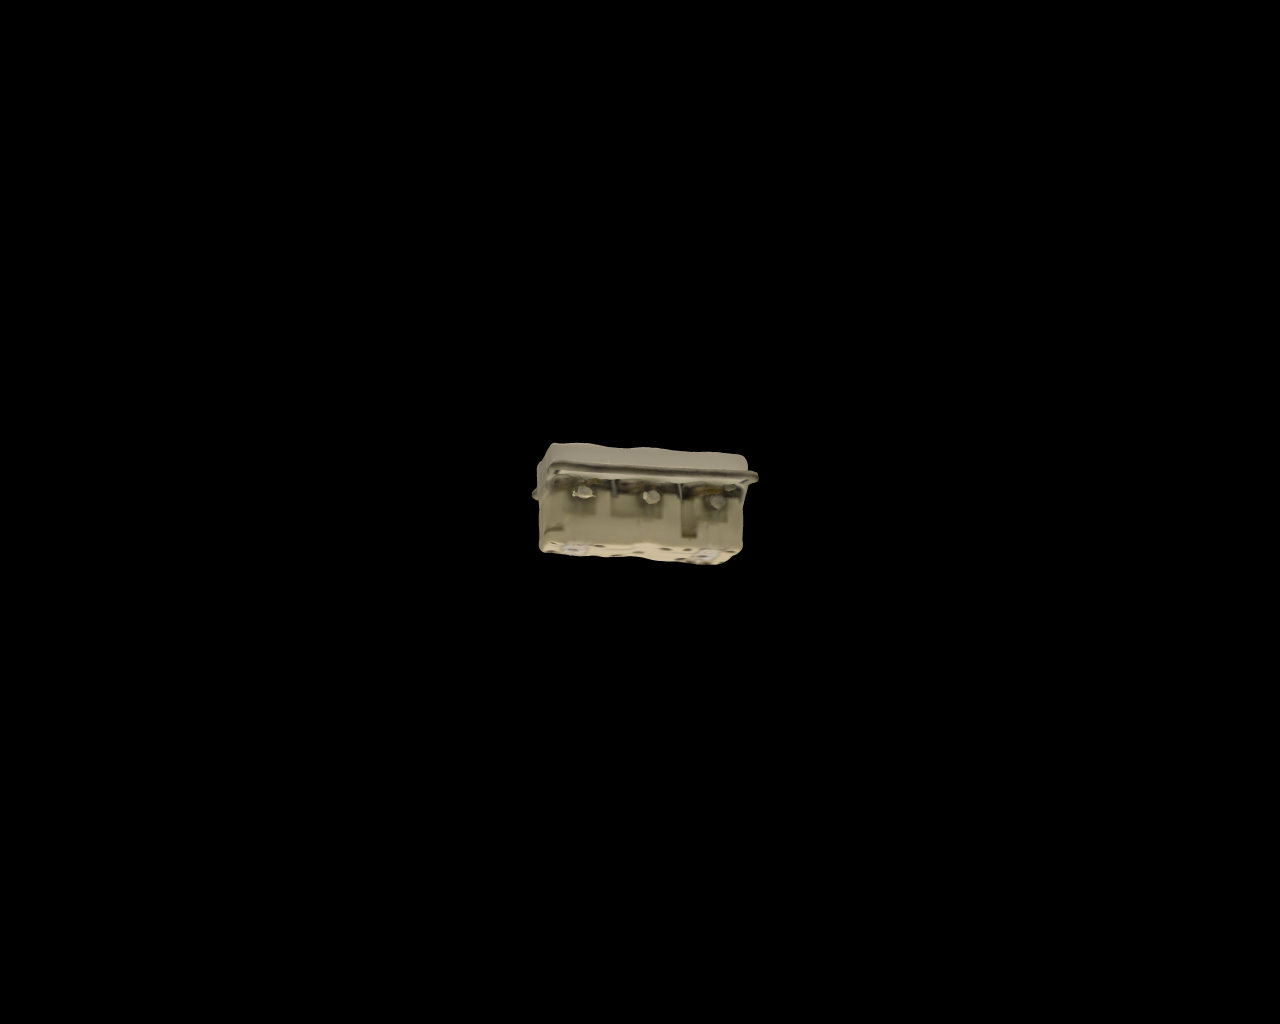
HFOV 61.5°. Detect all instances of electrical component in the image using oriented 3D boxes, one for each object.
[{"bbox_3d":[0.001,-0.003,0.650,0.121,0.063,0.078,4,-15,-14],"label":"electrical component"}]
